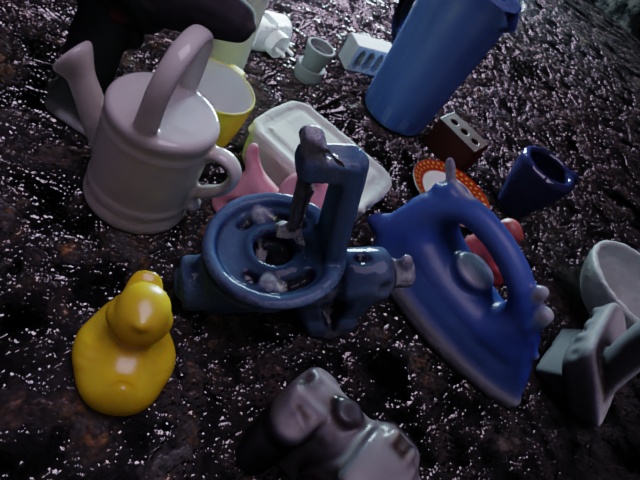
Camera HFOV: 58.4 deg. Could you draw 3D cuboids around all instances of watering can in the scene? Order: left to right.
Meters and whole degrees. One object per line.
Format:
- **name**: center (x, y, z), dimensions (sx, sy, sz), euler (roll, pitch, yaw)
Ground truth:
- **watering can**: center (-0.147, -0.104, 0.501), dimensions (0.173, 0.194, 0.101), euler (15, 45, -22)

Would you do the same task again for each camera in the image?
- **camera**: center (-0.001, 0.181, 0.408), dimensions (0.143, 0.100, 0.137), euler (45, 42, 10)

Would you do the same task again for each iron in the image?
- **iron**: center (0.170, 0.041, 0.618), dimensions (0.119, 0.141, 0.258), euler (-17, 63, -42)

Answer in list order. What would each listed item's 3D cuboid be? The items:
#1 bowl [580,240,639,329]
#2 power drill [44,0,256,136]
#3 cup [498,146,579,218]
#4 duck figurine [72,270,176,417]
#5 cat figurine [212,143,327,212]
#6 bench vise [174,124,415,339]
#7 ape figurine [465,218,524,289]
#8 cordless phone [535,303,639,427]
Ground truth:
- **bowl**: center (0.420, 0.086, 0.794), dimensions (0.168, 0.074, 0.167), euler (18, 44, -19)
- **power drill**: center (-0.186, -0.191, 0.543), dimensions (0.229, 0.208, 0.076), euler (34, 42, -2)
- **cup**: center (0.325, -0.078, 0.866), dimensions (0.118, 0.095, 0.091), euler (5, 50, -30)
- **duck figurine**: center (-0.139, 0.071, 0.428), dimensions (0.078, 0.086, 0.104), euler (16, 45, -21)
- **cat figurine**: center (-0.033, -0.045, 0.581), dimensions (0.128, 0.117, 0.067), euler (40, 42, 5)
- **bench vise**: center (0.000, -0.008, 0.491), dimensions (0.208, 0.219, 0.121), euler (-7, 56, -37)
- **ape figurine**: center (0.217, 0.010, 0.715), dimensions (0.076, 0.092, 0.078), euler (27, 42, -10)
- **cordless phone**: center (0.348, 0.112, 0.639), dimensions (0.094, 0.185, 0.148), euler (44, 42, 9)
